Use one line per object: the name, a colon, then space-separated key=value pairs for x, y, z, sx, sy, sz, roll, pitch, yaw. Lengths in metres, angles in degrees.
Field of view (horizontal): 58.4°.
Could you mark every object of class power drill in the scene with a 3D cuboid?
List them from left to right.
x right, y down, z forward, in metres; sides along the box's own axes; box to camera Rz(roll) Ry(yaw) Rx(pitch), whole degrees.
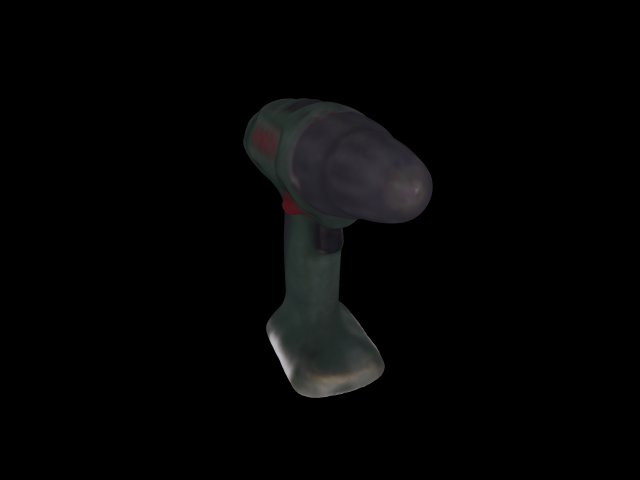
power drill: x=0.004 y=0.001 z=0.400 sx=0.076 sy=0.208 sz=0.229 roll=-12 pitch=33 yaw=-19
